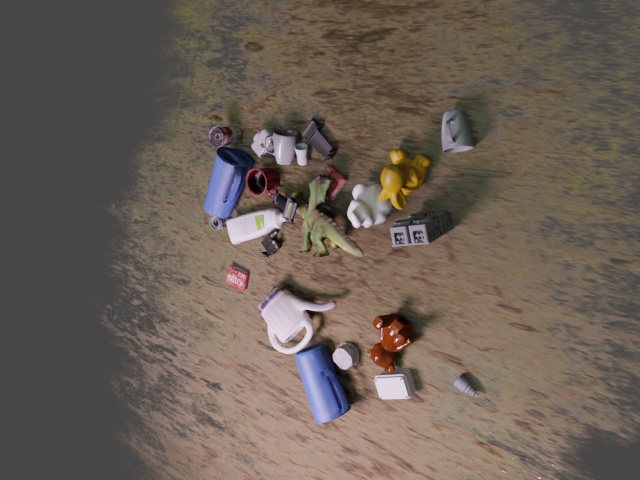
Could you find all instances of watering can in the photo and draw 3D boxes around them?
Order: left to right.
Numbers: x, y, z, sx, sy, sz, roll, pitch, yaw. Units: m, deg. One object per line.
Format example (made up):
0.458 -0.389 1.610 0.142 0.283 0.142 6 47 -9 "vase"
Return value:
-0.092 0.248 1.783 0.226 0.105 0.341 49 123 16 "watering can"

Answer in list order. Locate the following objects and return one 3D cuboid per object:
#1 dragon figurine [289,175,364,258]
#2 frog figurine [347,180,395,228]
0.005 -0.080 1.596 0.410 0.123 0.241 6 104 55 "dragon figurine"
0.141 -0.105 1.509 0.121 0.161 0.138 -30 85 34 "frog figurine"
